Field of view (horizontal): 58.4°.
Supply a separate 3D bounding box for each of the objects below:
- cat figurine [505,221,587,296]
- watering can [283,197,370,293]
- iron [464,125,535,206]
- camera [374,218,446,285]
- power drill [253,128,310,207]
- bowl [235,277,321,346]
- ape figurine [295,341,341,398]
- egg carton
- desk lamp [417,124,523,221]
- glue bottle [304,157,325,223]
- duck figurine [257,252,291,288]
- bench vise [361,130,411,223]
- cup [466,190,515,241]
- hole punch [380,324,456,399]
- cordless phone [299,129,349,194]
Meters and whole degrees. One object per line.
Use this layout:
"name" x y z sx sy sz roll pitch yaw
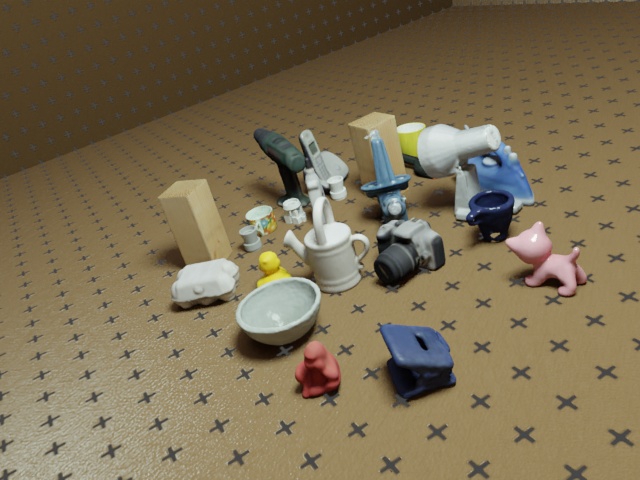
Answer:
"cat figurine" 0.401 0.026 1.018 0.127 0.118 0.067 14 41 43
"watering can" 0.010 0.005 1.173 0.173 0.194 0.100 -16 28 1
"iron" 0.417 -0.185 1.361 0.119 0.142 0.257 -23 29 -13
"camera" 0.161 0.019 1.170 0.137 0.101 0.142 -34 33 -30
"power drill" -0.101 -0.194 1.573 0.076 0.209 0.228 -28 31 -22
"bowl" -0.071 0.147 1.088 0.167 0.075 0.167 -12 28 7
"ape figurine" -0.003 0.205 0.932 0.077 0.092 0.076 13 39 42
"egg carton" -0.255 0.098 1.275 0.150 0.069 0.107 -11 29 8
"desk lamp" 0.332 -0.157 1.279 0.202 0.214 0.118 12 39 41
"glue bottle" -0.013 -0.128 1.446 0.037 0.173 0.078 -13 29 6
"duck figurine" -0.106 0.069 1.234 0.077 0.086 0.104 -11 29 9
"bench vise" 0.164 -0.136 1.321 0.121 0.220 0.207 -22 29 -11
"cup" 0.350 -0.039 1.184 0.118 0.095 0.091 -31 32 -25
"hole punch" 0.154 0.177 0.902 0.101 0.091 0.108 -18 28 -3
"cordless phone" 0.004 -0.237 1.621 0.093 0.185 0.148 1 33 29
